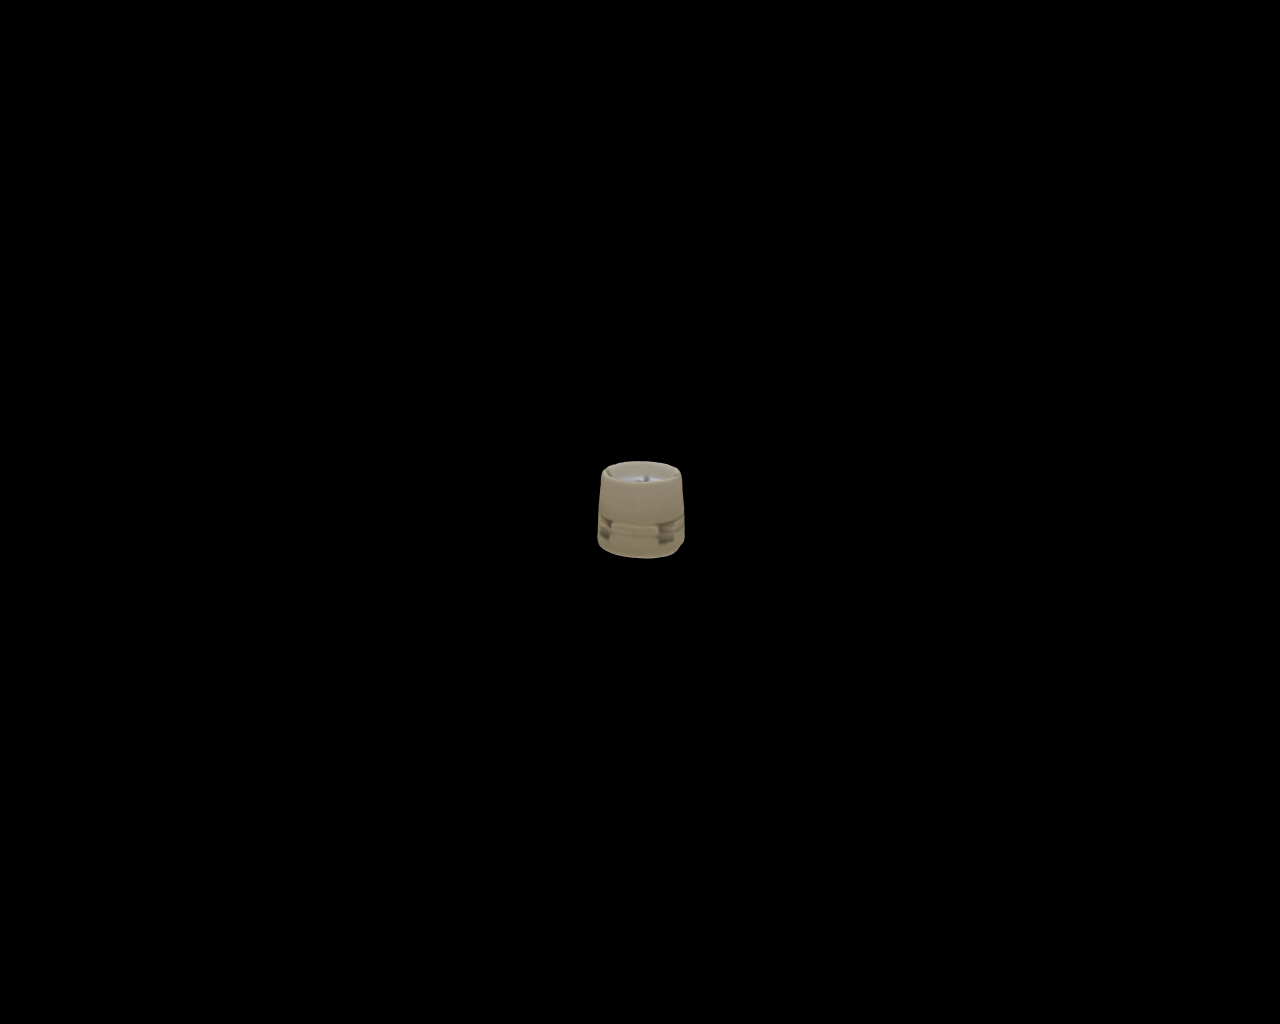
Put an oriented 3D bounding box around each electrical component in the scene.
[{"bbox_3d":[0.001,-0.003,0.650,0.055,0.047,0.055,0,18,0],"label":"electrical component"}]
